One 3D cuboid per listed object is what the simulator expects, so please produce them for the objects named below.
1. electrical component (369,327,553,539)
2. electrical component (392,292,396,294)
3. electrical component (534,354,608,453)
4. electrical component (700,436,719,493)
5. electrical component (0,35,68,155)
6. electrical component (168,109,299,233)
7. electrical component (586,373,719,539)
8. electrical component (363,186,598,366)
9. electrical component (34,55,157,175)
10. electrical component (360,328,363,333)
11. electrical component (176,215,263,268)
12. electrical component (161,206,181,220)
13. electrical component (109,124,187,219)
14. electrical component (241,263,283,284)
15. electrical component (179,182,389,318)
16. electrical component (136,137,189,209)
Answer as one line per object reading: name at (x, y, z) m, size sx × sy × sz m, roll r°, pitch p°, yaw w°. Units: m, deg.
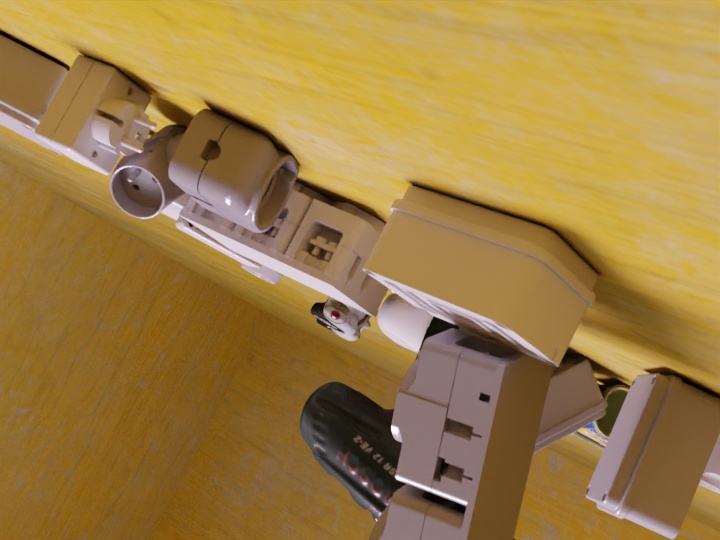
electrical component at (0.062, 0.129, 0.676) m, size 0.060 × 0.186 × 0.105 m, roll 16°, pitch -167°, yaw 25°
electrical component at (0.000, 0.000, 0.968) m, size 0.078 × 0.040 × 0.040 m, roll 25°, pitch 173°, yaw 19°
electrical component at (0.150, 0.121, 0.981) m, size 0.056 × 0.109 × 0.109 m, roll 67°, pitch 165°, yaw -8°
electrical component at (0.288, 0.148, 0.882) m, size 0.089 × 0.055 × 0.050 m, roll 22°, pitch 172°, yaw 42°
electrical component at (-0.286, -0.150, 0.876) m, size 0.109 × 0.056 × 0.108 m, roll 27°, pitch 174°, yaw 1°
electrical component at (-0.082, -0.064, 0.734) m, size 0.059 × 0.053 × 0.095 m, roll 26°, pitch 174°, yaw 13°
electrical component at (0.224, 0.138, 0.818) m, size 0.057 × 0.113 × 0.078 m, roll 24°, pitch 174°, yaw 3°
electrical component at (0.069, 0.002, 0.616) m, size 0.113 × 0.057 × 0.078 m, roll 22°, pitch 172°, yaw 41°
electrical component at (-0.173, -0.102, 0.749) m, size 0.077 × 0.065 × 0.047 m, roll 24°, pitch 173°, yaw 31°
electrical component at (-0.009, 0.043, 1.246) m, size 0.042 × 0.063 × 0.081 m, roll 27°, pitch 174°, yaw -3°
electrical component at (-0.111, -0.044, 0.976) m, size 0.096 × 0.061 × 0.061 m, roll 29°, pitch 173°, yaw -16°
electrical component at (-0.176, -0.067, 1.149) m, size 0.081 × 0.043 × 0.043 m, roll 26°, pitch 174°, yaw 10°
electrical component at (-0.134, -0.079, 0.794) m, size 0.079 × 0.077 × 0.043 m, roll -18°, pitch 112°, yaw 26°
electrical component at (-0.096, -0.018, 1.152) m, size 0.066 × 0.055 × 0.048 m, roll 23°, pitch 172°, yaw 37°
electrical component at (-0.050, -0.030, 0.838) m, size 0.150 × 0.061 × 0.089 m, roll 24°, pitch 173°, yaw 28°
electrical component at (-0.187, -0.095, 0.955) m, size 0.077 × 0.047 × 0.066 m, roll 31°, pitch 173°, yaw -27°
